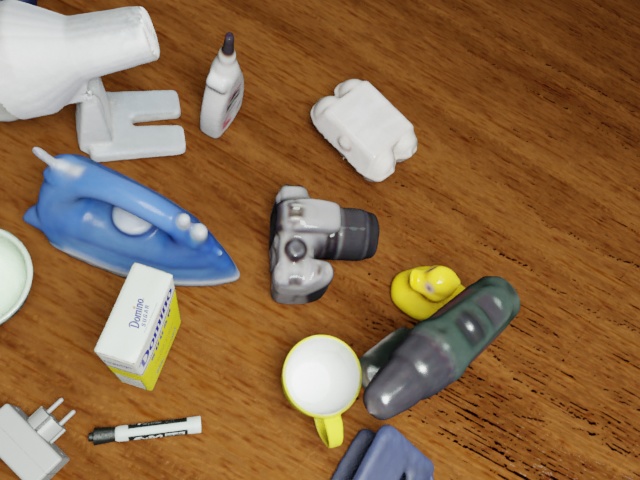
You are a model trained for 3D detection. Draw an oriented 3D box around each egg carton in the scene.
[{"bbox_3d":[0.062,-0.157,0.819,0.150,0.069,0.107,45,66,6],"label":"egg carton"}]

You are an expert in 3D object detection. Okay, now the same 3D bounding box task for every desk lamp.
[{"bbox_3d":[-0.266,-0.188,0.672,0.203,0.213,0.118,-8,72,-16],"label":"desk lamp"}]

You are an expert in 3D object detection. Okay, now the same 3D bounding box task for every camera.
[{"bbox_3d":[0.007,0.003,0.728,0.137,0.100,0.143,3,69,-12],"label":"camera"}]

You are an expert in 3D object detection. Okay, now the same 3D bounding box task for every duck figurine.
[{"bbox_3d":[0.153,0.063,0.748,0.104,0.086,0.077,14,67,-8],"label":"duck figurine"}]

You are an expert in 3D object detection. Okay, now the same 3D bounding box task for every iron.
[{"bbox_3d":[-0.207,-0.026,0.664,0.258,0.141,0.119,22,66,-4],"label":"iron"}]

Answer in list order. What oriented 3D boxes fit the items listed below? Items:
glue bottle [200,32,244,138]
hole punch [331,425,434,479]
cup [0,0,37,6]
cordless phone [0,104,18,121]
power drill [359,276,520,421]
[{"bbox_3d":[-0.123,-0.204,0.735,0.037,0.173,0.078,25,66,-3],"label":"glue bottle"},{"bbox_3d":[0.076,0.274,0.646,0.101,0.091,0.109,34,66,1],"label":"hole punch"},{"bbox_3d":[-0.399,-0.312,0.752,0.118,0.095,0.091,-24,77,-21],"label":"cup"},{"bbox_3d":[-0.425,-0.222,0.662,0.148,0.185,0.094,1,69,-13],"label":"cordless phone"},{"bbox_3d":[0.115,0.131,0.646,0.230,0.208,0.075,-34,80,-22],"label":"power drill"}]
